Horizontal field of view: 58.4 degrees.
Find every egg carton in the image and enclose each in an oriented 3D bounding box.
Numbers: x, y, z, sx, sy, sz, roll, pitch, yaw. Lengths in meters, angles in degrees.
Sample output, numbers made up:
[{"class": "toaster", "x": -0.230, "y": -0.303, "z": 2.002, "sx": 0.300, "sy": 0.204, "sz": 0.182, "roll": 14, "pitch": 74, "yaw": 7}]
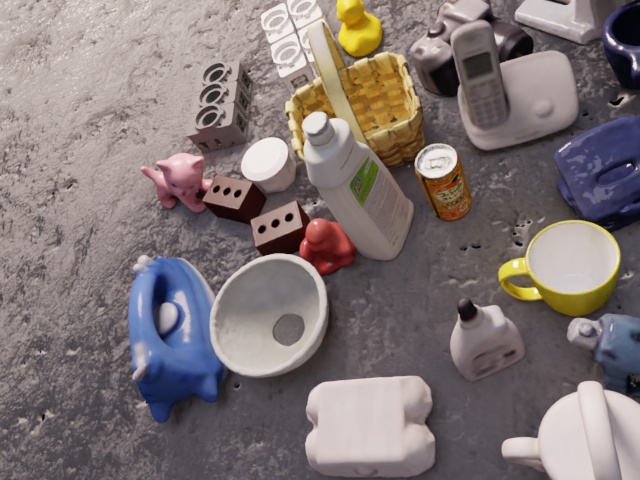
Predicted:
[{"class": "egg carton", "x": 0.055, "y": 0.209, "z": 0.641, "sx": 0.150, "sy": 0.070, "sz": 0.107, "roll": -10, "pitch": 59, "yaw": 20}]

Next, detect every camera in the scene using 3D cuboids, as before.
[{"class": "camera", "x": 0.222, "y": -0.282, "z": 0.826, "sx": 0.143, "sy": 0.101, "sz": 0.136, "roll": -46, "pitch": 54, "yaw": -5}]

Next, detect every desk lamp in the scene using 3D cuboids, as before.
[{"class": "desk lamp", "x": 0.351, "y": -0.365, "z": 0.743, "sx": 0.118, "sy": 0.214, "sz": 0.202, "roll": -49, "pitch": 54, "yaw": -7}]

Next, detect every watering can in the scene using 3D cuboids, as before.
[{"class": "watering can", "x": 0.248, "y": 0.178, "z": 0.490, "sx": 0.172, "sy": 0.195, "sz": 0.100, "roll": -27, "pitch": 54, "yaw": 9}]

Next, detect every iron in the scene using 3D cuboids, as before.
[{"class": "iron", "x": -0.215, "y": 0.104, "z": 0.782, "sx": 0.118, "sy": 0.142, "sz": 0.258, "roll": -25, "pitch": 55, "yaw": 11}]

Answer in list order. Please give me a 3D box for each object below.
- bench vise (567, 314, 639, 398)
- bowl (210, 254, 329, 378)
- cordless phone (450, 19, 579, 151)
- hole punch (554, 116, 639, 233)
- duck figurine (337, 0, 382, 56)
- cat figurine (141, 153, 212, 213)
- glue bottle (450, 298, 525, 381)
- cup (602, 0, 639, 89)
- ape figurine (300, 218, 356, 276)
[{"class": "bench vise", "x": 0.326, "y": 0.098, "z": 0.484, "sx": 0.207, "sy": 0.220, "sz": 0.121, "roll": -11, "pitch": 58, "yaw": 19}, {"class": "bowl", "x": -0.055, "y": 0.107, "z": 0.748, "sx": 0.167, "sy": 0.075, "sz": 0.167, "roll": -11, "pitch": 58, "yaw": 19}, {"class": "cordless phone", "x": 0.242, "y": -0.206, "z": 0.720, "sx": 0.147, "sy": 0.186, "sz": 0.094, "roll": -17, "pitch": 57, "yaw": 16}, {"class": "hole punch", "x": 0.338, "y": -0.073, "z": 0.657, "sx": 0.108, "sy": 0.091, "sz": 0.101, "roll": -26, "pitch": 54, "yaw": 10}, {"class": "duck figurine", "x": 0.058, "y": -0.369, "z": 0.962, "sx": 0.077, "sy": 0.086, "sz": 0.104, "roll": -21, "pitch": 55, "yaw": 13}, {"class": "cat figurine", "x": -0.231, "y": -0.102, "z": 0.924, "sx": 0.127, "sy": 0.118, "sz": 0.067, "roll": 7, "pitch": 66, "yaw": 28}, {"class": "glue bottle", "x": 0.165, "y": 0.096, "z": 0.590, "sx": 0.078, "sy": 0.174, "sz": 0.037, "roll": -27, "pitch": 54, "yaw": 9}, {"class": "cup", "x": 0.400, "y": -0.224, "z": 0.713, "sx": 0.091, "sy": 0.095, "sz": 0.118, "roll": 4, "pitch": 64, "yaw": 27}, {"class": "ape figurine", "x": 0.007, "y": 0.003, "z": 0.768, "sx": 0.077, "sy": 0.092, "sz": 0.076, "roll": 19, "pitch": 72, "yaw": 32}]
